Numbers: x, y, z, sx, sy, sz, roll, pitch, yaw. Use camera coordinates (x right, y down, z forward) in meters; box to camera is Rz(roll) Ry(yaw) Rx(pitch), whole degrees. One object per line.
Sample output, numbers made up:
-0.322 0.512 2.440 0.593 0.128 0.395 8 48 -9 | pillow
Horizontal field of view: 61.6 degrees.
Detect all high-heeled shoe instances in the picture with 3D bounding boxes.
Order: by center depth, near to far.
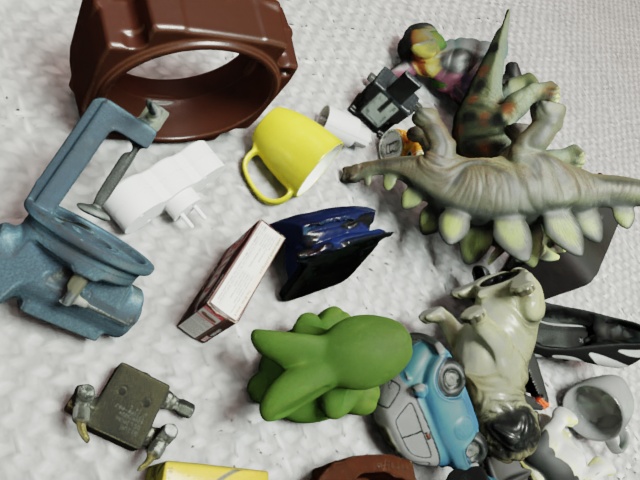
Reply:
0.342 0.115 0.756 0.248 0.145 0.086 30 53 -19 | high-heeled shoe

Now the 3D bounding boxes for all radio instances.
0.386 -0.002 0.852 0.073 0.131 0.229 49 51 -2 | radio

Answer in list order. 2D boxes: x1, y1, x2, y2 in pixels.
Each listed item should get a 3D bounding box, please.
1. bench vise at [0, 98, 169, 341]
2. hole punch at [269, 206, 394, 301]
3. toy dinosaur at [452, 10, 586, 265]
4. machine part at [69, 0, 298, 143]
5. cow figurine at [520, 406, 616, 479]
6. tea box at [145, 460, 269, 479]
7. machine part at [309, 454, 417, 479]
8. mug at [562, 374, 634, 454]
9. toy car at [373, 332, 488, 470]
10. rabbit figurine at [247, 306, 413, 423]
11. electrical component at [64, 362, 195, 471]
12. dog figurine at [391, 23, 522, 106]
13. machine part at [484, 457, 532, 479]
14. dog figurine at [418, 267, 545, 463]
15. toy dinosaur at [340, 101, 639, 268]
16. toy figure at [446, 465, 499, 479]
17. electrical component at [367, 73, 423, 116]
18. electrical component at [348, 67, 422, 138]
-0.222 -0.028 0.453 0.223 0.129 0.240 34 86 -23 | bench vise
-0.001 -0.002 0.618 0.142 0.115 0.092 -11 65 -37 | hole punch
0.271 -0.144 0.816 0.192 0.131 0.405 -17 72 4 | toy dinosaur
-0.140 -0.179 0.555 0.201 0.201 0.087 -6 73 -35 | machine part
0.327 0.312 0.696 0.098 0.068 0.167 -31 82 -33 | cow figurine
-0.104 0.275 0.436 0.098 0.068 0.169 16 58 -25 | tea box
0.048 0.301 0.530 0.179 0.056 0.179 14 59 -25 | machine part
0.422 0.246 0.784 0.107 0.081 0.109 -11 68 -45 | mug
0.111 0.192 0.606 0.103 0.109 0.161 -20 94 -13 | toy car
0.007 0.111 0.524 0.159 0.170 0.121 1 66 -33 | rabbit figurine
-0.167 0.152 0.472 0.102 0.045 0.078 38 54 -12 | electrical component
0.224 -0.275 0.906 0.219 0.108 0.191 -7 74 -31 | dog figurine
0.219 0.269 0.668 0.084 0.039 0.139 -4 70 -28 | machine part
0.229 0.145 0.647 0.172 0.121 0.190 -26 95 -17 | dog figurine
0.255 -0.066 0.684 0.472 0.105 0.198 1 81 14 | toy dinosaur
0.191 0.312 0.573 0.089 0.082 0.180 -41 112 -34 | toy figure
0.115 -0.229 0.835 0.094 0.063 0.021 38 89 -11 | electrical component
0.103 -0.210 0.783 0.075 0.119 0.048 38 53 -8 | electrical component
